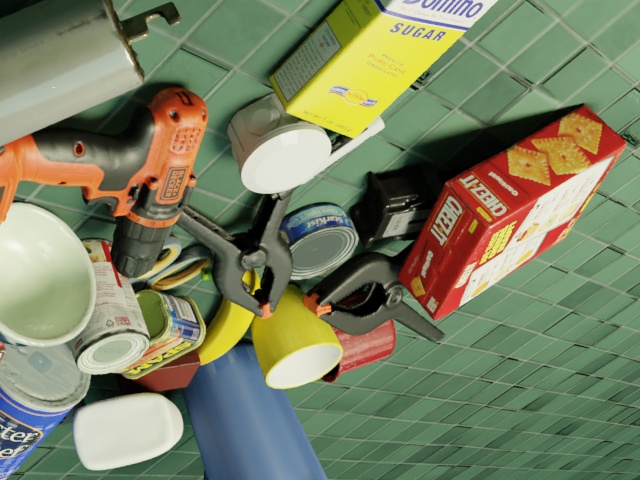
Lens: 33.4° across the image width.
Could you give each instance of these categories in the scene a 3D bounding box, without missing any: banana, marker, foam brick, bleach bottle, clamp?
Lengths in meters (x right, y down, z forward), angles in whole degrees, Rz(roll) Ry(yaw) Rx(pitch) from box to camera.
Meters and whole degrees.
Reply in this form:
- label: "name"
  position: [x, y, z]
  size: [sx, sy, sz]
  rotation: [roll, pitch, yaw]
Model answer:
- label: "banana"
  position: [-0.097, 0.070, 1.108]
  size: [0.069, 0.037, 0.198]
  rotation: [-10, 148, -15]
- label: "marker"
  position: [0.004, -0.073, 0.943]
  size: [0.121, 0.020, 0.020]
  rotation: [-36, 152, -10]
- label: "foam brick"
  position: [-0.174, 0.126, 1.121]
  size: [0.078, 0.053, 0.051]
  rotation: [-3, 144, -33]
- label: "bleach bottle"
  position: [-0.201, 0.208, 1.167]
  size: [0.102, 0.068, 0.251]
  rotation: [-11, 171, -7]
- label: "clamp"
  position: [-0.059, 0.001, 0.994]
  size: [0.120, 0.039, 0.171]
  rotation: [-23, 135, 0]
- label: "clamp"
  position: [0.074, 0.061, 1.146]
  size: [0.209, 0.036, 0.165]
  rotation: [-17, 123, -32]

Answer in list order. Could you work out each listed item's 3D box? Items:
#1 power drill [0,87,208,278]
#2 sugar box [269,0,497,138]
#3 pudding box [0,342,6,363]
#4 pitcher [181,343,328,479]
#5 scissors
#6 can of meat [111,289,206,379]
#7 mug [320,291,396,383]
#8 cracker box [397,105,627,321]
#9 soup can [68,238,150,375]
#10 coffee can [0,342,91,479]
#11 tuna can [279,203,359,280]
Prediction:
- label: "power drill"
  position: [-0.188, -0.035, 0.823]
  size: [0.187, 0.057, 0.185]
  rotation: [-8, 135, -37]
- label: "sugar box"
  position: [0.052, -0.160, 0.841]
  size: [0.176, 0.048, 0.093]
  rotation: [-41, 147, 28]
- label: "pudding box"
  position: [-0.310, 0.091, 0.919]
  size: [0.039, 0.090, 0.114]
  rotation: [-2, 143, -34]
- label: "pitcher"
  position: [-0.077, 0.248, 1.199]
  size: [0.149, 0.243, 0.145]
  rotation: [-23, 151, -4]
- label: "scissors"
  position: [-0.197, 0.049, 1.014]
  size: [0.201, 0.016, 0.096]
  rotation: [-26, 154, -2]
- label: "can of meat"
  position: [-0.173, 0.090, 1.030]
  size: [0.102, 0.057, 0.084]
  rotation: [-28, 164, 9]
- label: "mug"
  position: [0.035, 0.098, 1.206]
  size: [0.081, 0.093, 0.117]
  rotation: [-16, 145, -27]
- label: "cracker box"
  position: [0.193, -0.029, 1.085]
  size: [0.213, 0.072, 0.164]
  rotation: [-28, 155, -32]
- label: "soup can"
  position: [-0.197, 0.059, 0.944]
  size: [0.068, 0.102, 0.068]
  rotation: [-19, 151, -12]
- label: "coffee can"
  position: [-0.297, 0.153, 1.017]
  size: [0.102, 0.103, 0.140]
  rotation: [7, 137, -45]
- label: "tuna can"
  position: [-0.007, 0.001, 1.068]
  size: [0.086, 0.034, 0.086]
  rotation: [-19, 150, -12]
